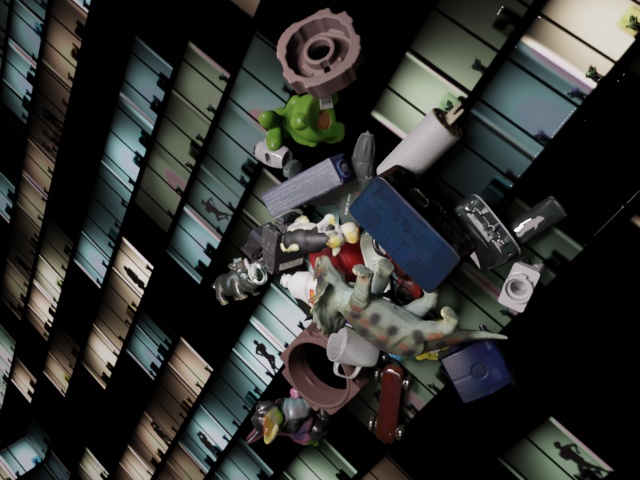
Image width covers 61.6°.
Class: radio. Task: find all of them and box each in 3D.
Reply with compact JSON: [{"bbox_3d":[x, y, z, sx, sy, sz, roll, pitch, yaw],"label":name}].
[{"bbox_3d":[0.173,-0.024,1.009,0.230,0.073,0.131,46,140,11],"label":"radio"}]

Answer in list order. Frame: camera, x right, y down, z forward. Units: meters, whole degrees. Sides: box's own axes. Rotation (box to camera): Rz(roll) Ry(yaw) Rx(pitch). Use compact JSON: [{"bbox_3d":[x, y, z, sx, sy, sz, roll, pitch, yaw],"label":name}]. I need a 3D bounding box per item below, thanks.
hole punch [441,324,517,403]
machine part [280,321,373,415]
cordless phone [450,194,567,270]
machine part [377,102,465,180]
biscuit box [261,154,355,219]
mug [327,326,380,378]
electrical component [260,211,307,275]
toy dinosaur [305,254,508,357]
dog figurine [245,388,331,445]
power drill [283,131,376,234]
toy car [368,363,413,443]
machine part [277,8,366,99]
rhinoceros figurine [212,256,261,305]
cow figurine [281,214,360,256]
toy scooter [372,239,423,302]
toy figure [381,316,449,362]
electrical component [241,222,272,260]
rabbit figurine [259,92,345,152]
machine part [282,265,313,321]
[{"bbox_3d":[0.322,0.259,1.103,0.116,0.092,0.142,-30,86,33],"label":"hole punch"},{"bbox_3d":[0.012,0.312,1.325,0.201,0.087,0.201,46,125,10],"label":"machine part"},{"bbox_3d":[0.343,-0.041,0.997,0.184,0.089,0.146,-39,83,25],"label":"cordless phone"},{"bbox_3d":[0.190,-0.169,1.039,0.079,0.079,0.243,50,125,8],"label":"machine part"},{"bbox_3d":[-0.027,-0.111,1.122,0.203,0.059,0.062,-22,96,36],"label":"biscuit box"},{"bbox_3d":[0.079,0.258,1.210,0.081,0.107,0.109,-24,49,59],"label":"mug"},{"bbox_3d":[-0.077,0.002,1.249,0.058,0.115,0.134,31,122,37],"label":"electrical component"},{"bbox_3d":[0.142,0.160,1.069,0.405,0.131,0.192,31,120,10],"label":"toy dinosaur"},{"bbox_3d":[-0.084,0.472,1.364,0.109,0.219,0.191,-13,99,39],"label":"dog figurine"},{"bbox_3d":[0.026,-0.128,1.168,0.208,0.086,0.231,8,114,23],"label":"power drill"},{"bbox_3d":[0.167,0.384,1.269,0.089,0.053,0.202,9,108,20],"label":"toy car"},{"bbox_3d":[0.003,-0.363,1.055,0.179,0.056,0.179,-6,71,19],"label":"machine part"},{"bbox_3d":[-0.205,0.101,1.405,0.190,0.073,0.112,-29,79,39],"label":"rhinoceros figurine"},{"bbox_3d":[-0.002,-0.005,1.134,0.168,0.098,0.068,0,119,39],"label":"cow figurine"},{"bbox_3d":[0.195,0.036,1.112,0.135,0.075,0.183,-19,99,35],"label":"toy scooter"},{"bbox_3d":[0.208,0.213,1.165,0.180,0.089,0.082,-31,98,46],"label":"toy figure"},{"bbox_3d":[-0.135,-0.010,1.311,0.048,0.075,0.119,45,129,11],"label":"electrical component"},{"bbox_3d":[-0.054,-0.243,1.144,0.170,0.159,0.121,5,120,48],"label":"rabbit figurine"},{"bbox_3d":[-0.039,0.130,1.323,0.084,0.039,0.138,-24,91,31],"label":"machine part"}]
